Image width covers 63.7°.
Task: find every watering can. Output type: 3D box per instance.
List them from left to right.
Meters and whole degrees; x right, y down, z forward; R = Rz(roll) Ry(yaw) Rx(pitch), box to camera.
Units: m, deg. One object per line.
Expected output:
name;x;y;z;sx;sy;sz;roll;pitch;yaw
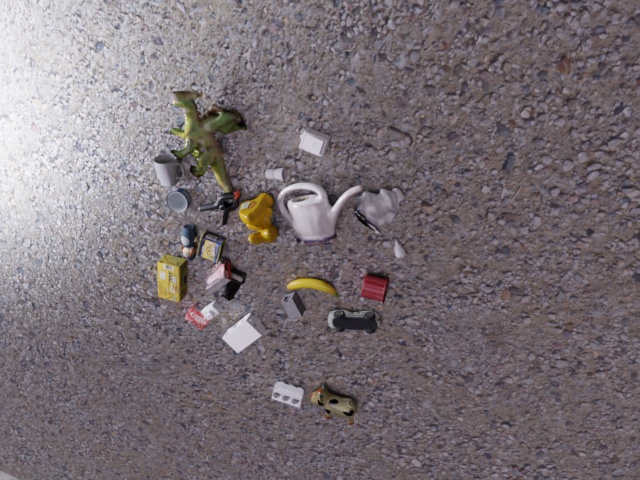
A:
watering can;0.005;-0.087;1.724;0.347;0.106;0.221;1;115;34

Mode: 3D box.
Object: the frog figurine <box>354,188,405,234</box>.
frog figurine;0.195;-0.115;1.697;0.138;0.122;0.160;40;82;3

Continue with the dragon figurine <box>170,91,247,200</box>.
dragon figurine;-0.354;-0.335;1.733;0.240;0.125;0.405;-36;118;20
